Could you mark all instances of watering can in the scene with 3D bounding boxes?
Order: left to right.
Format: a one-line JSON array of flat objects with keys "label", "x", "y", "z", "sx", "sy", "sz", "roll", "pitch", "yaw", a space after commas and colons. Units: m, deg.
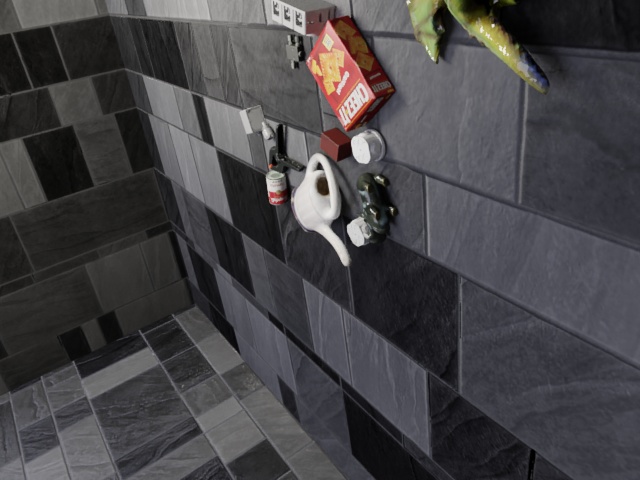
[{"label": "watering can", "x": 0.005, "y": -0.076, "z": 1.509, "sx": 0.221, "sy": 0.104, "sz": 0.351, "roll": -33, "pitch": 65, "yaw": 61}]

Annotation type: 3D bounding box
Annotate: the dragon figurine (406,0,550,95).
[{"label": "dragon figurine", "x": 0.239, "y": -0.398, "z": 0.904, "sx": 0.241, "sy": 0.122, "sz": 0.411, "roll": 139, "pitch": 108, "yaw": -80}]
